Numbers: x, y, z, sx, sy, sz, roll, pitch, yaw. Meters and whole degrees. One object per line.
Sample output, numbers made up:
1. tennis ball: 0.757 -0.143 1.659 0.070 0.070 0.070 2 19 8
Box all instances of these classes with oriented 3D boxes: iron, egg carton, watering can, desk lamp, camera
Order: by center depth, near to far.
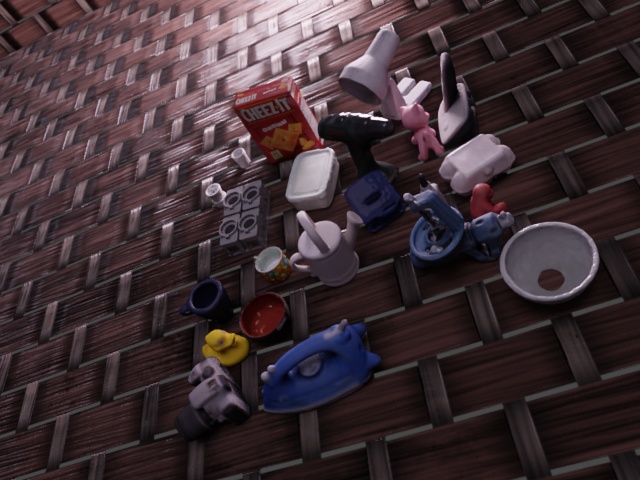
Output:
1. iron: -0.024 0.240 1.083 0.258 0.142 0.118 -30 46 4
2. camera: -0.235 0.326 1.158 0.137 0.101 0.142 -39 46 -4
3. watering can: 0.010 0.003 1.216 0.173 0.195 0.100 -47 47 -12
4. egg carton: 0.343 -0.164 1.253 0.150 0.070 0.107 -34 46 1
5. desk lamp: 0.162 -0.403 1.441 0.117 0.214 0.203 26 70 40

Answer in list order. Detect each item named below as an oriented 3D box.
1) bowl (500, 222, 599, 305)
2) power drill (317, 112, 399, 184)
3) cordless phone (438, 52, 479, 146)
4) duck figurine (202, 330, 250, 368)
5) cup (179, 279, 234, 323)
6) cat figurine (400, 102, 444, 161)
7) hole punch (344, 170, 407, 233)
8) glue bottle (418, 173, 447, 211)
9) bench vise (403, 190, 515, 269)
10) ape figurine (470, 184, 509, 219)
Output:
1. bowl: 0.416 0.053 1.037 0.167 0.075 0.167 -15 49 18
2. power drill: 0.106 -0.215 1.326 0.228 0.209 0.076 20 66 38
3. cordless phone: 0.302 -0.324 1.322 0.094 0.186 0.147 -15 49 18
4. duck figurine: -0.215 0.226 1.237 0.104 0.086 0.077 -13 50 20
5. cup: -0.251 0.156 1.306 0.117 0.095 0.091 -30 46 4
6. cat figurine: 0.237 -0.270 1.361 0.067 0.118 0.127 -25 47 9
7. hole punch: 0.125 -0.089 1.297 0.108 0.091 0.100 -36 46 -1
8. glue bottle: 0.230 -0.079 1.175 0.037 0.174 0.078 -3 54 27
9. bench vise: 0.252 -0.039 1.099 0.207 0.220 0.121 -27 47 7
10. ape figurine: 0.338 -0.079 1.173 0.076 0.092 0.077 -32 46 3
